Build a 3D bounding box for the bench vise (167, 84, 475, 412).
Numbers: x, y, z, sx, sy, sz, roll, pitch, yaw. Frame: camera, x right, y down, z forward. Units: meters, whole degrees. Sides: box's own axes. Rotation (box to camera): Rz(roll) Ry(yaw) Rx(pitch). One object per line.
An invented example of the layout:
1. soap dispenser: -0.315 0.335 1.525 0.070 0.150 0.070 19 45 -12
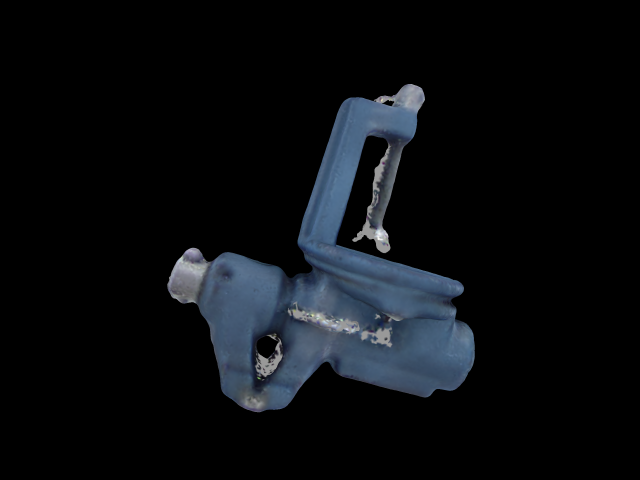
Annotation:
1. bench vise: 0.008 0.002 0.389 0.208 0.220 0.121 -2 4 -25
